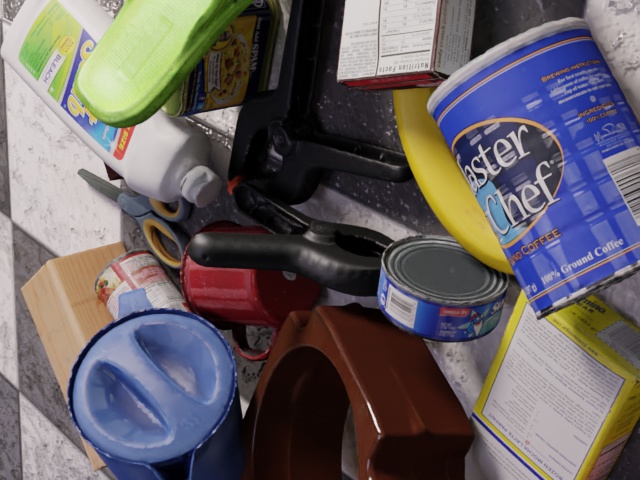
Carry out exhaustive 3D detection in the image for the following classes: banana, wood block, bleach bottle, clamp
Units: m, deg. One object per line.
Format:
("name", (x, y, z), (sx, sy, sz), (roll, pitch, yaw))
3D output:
("banana", (0.096, -0.046, 0.711), (0.070, 0.037, 0.198), (-43, 71, 26))
("wood block", (-0.217, 0.119, 1.097), (0.090, 0.090, 0.206), (-35, 76, 49))
("bleach bottle", (-0.167, -0.120, 0.908), (0.251, 0.068, 0.103), (43, 104, 26))
("clamp", (-0.005, 0.001, 0.796), (0.171, 0.120, 0.039), (14, 122, -2))
("clamp", (-0.011, -0.077, 0.822), (0.164, 0.036, 0.210), (60, 142, 13))

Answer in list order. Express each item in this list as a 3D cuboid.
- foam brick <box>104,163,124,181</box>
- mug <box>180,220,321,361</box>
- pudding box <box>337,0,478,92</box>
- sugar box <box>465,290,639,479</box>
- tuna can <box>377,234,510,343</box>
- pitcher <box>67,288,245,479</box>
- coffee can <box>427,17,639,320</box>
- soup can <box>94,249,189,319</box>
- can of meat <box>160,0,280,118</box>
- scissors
("foam brick", (-0.165, -0.092, 0.988), (0.078, 0.051, 0.053), (-20, 88, 51))
("mug", (-0.053, 0.041, 0.872), (0.082, 0.093, 0.117), (-1, 90, 45))
("pudding box", (0.058, -0.154, 0.686), (0.090, 0.039, 0.113), (5, 89, 48))
("sugar box", (0.150, 0.118, 0.697), (0.093, 0.048, 0.176), (42, 136, 33))
("tuna can", (0.082, 0.032, 0.713), (0.086, 0.085, 0.034), (34, 129, 38))
("pitcher", (-0.127, 0.162, 0.928), (0.145, 0.149, 0.243), (21, 152, 15))
("coffee can", (0.137, -0.039, 0.607), (0.103, 0.102, 0.140), (-38, 75, 50))
("soup can", (-0.164, 0.067, 1.034), (0.102, 0.068, 0.069), (50, 136, 24))
("can of meat", (-0.086, -0.151, 0.848), (0.057, 0.083, 0.102), (39, 131, 35))
("scissors", (-0.182, -0.050, 1.053), (0.202, 0.016, 0.096), (43, 131, 31))
